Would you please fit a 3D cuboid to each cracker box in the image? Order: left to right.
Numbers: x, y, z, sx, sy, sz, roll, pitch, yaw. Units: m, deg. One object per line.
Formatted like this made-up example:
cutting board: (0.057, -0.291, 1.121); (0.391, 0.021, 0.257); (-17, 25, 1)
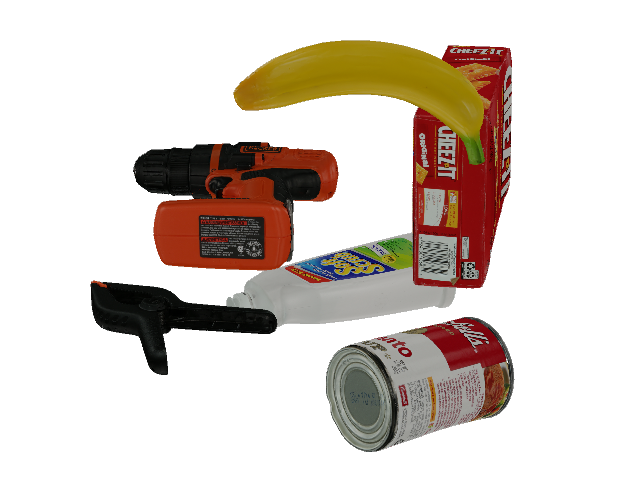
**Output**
cracker box: (0.137, -0.075, 1.000); (0.072, 0.164, 0.213); (4, 27, 14)

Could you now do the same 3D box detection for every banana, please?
banana: (0.039, -0.105, 0.746); (0.197, 0.069, 0.037); (11, -2, -19)

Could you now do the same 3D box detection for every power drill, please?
power drill: (-0.082, -0.037, 0.891); (0.184, 0.057, 0.187); (0, 22, 6)

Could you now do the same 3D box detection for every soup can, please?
soup can: (0.062, 0.090, 0.675); (0.102, 0.068, 0.069); (-9, 5, -36)

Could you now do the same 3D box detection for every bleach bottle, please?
bleach bottle: (0.020, 0.054, 1.180); (0.250, 0.068, 0.103); (-12, 31, -25)

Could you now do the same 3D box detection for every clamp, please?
clamp: (-0.173, 0.082, 1.101); (0.210, 0.036, 0.164); (14, 20, 31)
